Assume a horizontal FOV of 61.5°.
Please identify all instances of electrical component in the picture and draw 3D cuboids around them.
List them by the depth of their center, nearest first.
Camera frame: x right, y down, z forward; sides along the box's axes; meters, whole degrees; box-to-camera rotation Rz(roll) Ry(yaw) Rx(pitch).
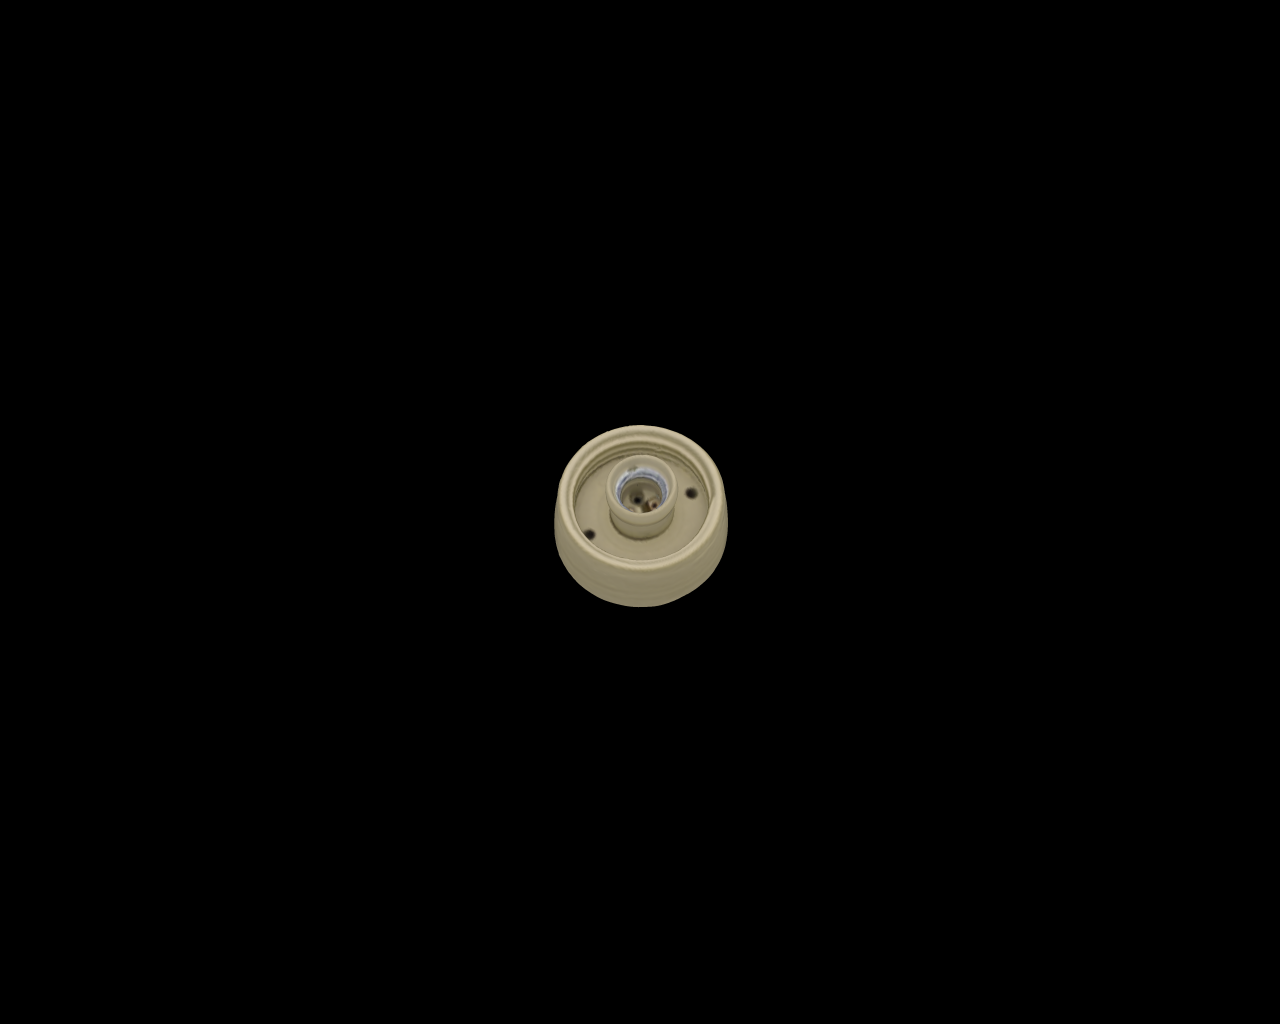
[{"bbox_3d":[0.001,-0.003,0.650,0.108,0.108,0.060,0,-28,0],"label":"electrical component"}]
